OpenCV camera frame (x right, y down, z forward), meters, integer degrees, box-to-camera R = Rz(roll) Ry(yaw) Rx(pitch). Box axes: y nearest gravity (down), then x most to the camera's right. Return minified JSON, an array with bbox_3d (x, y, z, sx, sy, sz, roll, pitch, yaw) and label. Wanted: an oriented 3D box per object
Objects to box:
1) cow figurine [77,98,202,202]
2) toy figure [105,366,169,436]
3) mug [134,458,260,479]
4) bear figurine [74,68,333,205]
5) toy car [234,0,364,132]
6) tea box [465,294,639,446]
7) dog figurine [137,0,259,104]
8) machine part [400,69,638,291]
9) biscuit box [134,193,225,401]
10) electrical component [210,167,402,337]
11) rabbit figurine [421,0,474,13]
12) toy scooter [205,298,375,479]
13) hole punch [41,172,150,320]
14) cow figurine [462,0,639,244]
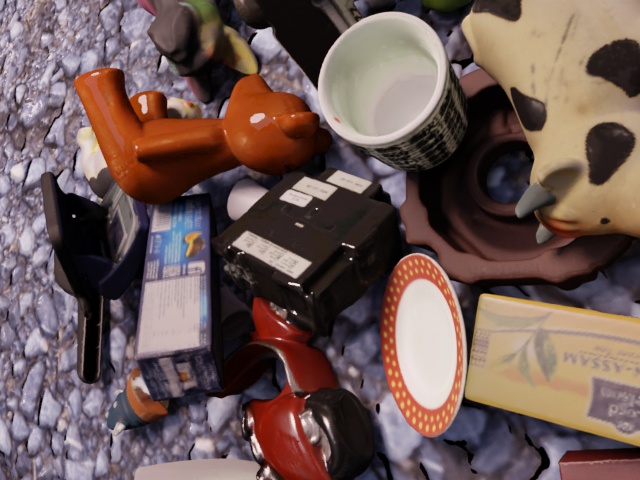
[{"bbox_3d":[-0.202,-0.097,0.609,0.167,0.068,0.098,-14,78,32],"label":"cow figurine"},{"bbox_3d":[-0.160,0.141,0.538,0.058,0.064,0.154,38,109,-7],"label":"toy figure"},{"bbox_3d":[-0.099,0.227,0.462,0.107,0.109,0.080,-5,81,-11],"label":"mug"},{"bbox_3d":[-0.096,-0.107,0.486,0.196,0.120,0.132,-19,87,13],"label":"bear figurine"},{"bbox_3d":[0.009,-0.158,0.430,0.074,0.201,0.056,-12,42,45],"label":"toy car"},{"bbox_3d":[0.184,0.079,0.316,0.170,0.098,0.068,9,85,31],"label":"tea box"},{"bbox_3d":[-0.140,-0.271,0.596,0.108,0.191,0.219,-20,104,24],"label":"dog figurine"},{"bbox_3d":[0.144,-0.045,0.393,0.179,0.056,0.179,-8,74,31],"label":"machine part"},{"bbox_3d":[-0.122,0.039,0.480,0.059,0.062,0.203,-8,40,-5],"label":"biscuit box"},{"bbox_3d":[-0.001,-0.001,0.440,0.115,0.058,0.134,28,57,34],"label":"electrical component"},{"bbox_3d":[0.042,-0.246,0.424,0.170,0.159,0.121,-17,77,7],"label":"rabbit figurine"},{"bbox_3d":[-0.039,0.133,0.455,0.135,0.075,0.184,-34,61,21],"label":"toy scooter"},{"bbox_3d":[-0.226,-0.007,0.559,0.142,0.092,0.115,57,152,36],"label":"hole punch"},{"bbox_3d":[0.150,-0.084,0.314,0.127,0.085,0.195,-34,61,20],"label":"cow figurine"}]
